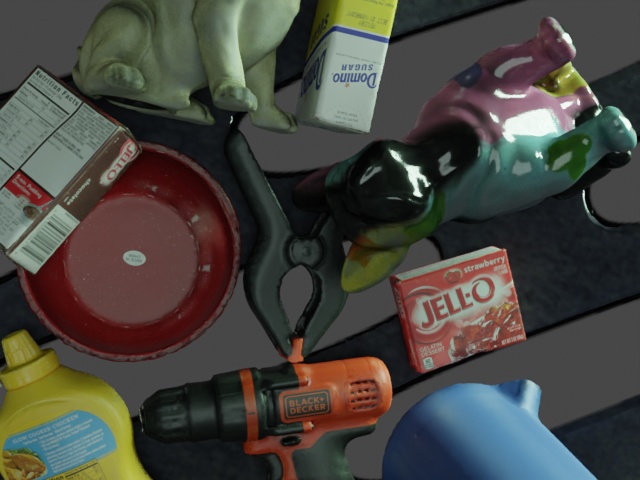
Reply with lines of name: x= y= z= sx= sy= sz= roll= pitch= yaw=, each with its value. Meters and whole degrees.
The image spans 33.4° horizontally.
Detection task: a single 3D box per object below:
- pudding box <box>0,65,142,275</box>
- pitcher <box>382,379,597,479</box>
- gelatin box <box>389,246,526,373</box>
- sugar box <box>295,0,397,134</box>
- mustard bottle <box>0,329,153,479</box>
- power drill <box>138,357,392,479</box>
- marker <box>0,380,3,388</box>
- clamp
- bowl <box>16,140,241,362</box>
pudding box: x=-0.188 y=-0.048 z=0.708 sx=0.090 sy=0.039 sz=0.113 roll=37 pitch=81 yaw=27
pitcher: x=0.132 y=0.206 z=0.719 sx=0.145 sy=0.243 sz=0.149 roll=-11 pitch=104 yaw=-11
gelatin box: x=0.104 y=0.052 z=0.804 sx=0.089 sy=0.030 sz=0.073 roll=-16 pitch=99 yaw=-9
sugar box: x=0.023 y=-0.163 z=0.733 sx=0.048 sy=0.093 sz=0.176 roll=14 pitch=93 yaw=-11
mustard bottle: x=-0.174 y=0.151 z=0.748 sx=0.096 sy=0.058 sz=0.191 roll=-22 pitch=100 yaw=6
power drill: x=-0.031 y=0.184 z=0.780 sx=0.184 sy=0.057 sz=0.188 roll=-7 pitch=98 yaw=-8
marker: x=-0.282 y=0.115 z=0.744 sx=0.121 sy=0.020 sz=0.020 roll=-20 pitch=100 yaw=-8
clamp: x=-0.005 y=0.001 z=0.775 sx=0.120 sy=0.039 sz=0.171 roll=-5 pitch=98 yaw=-9
bowl: x=-0.131 y=0.011 z=0.743 sx=0.162 sy=0.055 sz=0.162 roll=-1 pitch=96 yaw=-11
